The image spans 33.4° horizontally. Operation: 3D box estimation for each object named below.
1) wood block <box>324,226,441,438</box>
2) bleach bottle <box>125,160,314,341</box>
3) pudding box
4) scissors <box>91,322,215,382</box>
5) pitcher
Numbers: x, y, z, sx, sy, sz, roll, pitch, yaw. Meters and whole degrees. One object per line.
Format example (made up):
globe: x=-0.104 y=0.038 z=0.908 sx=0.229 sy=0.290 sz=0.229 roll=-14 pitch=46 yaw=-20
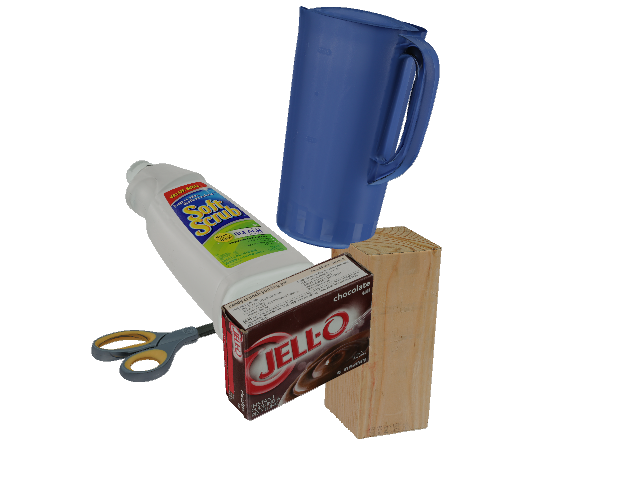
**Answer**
wood block: x=0.066 y=0.097 z=1.156 sx=0.090 sy=0.206 sz=0.091 roll=-5 pitch=18 yaw=-23
bleach bottle: x=-0.113 y=-0.006 z=0.973 sx=0.102 sy=0.068 sz=0.251 roll=-16 pitch=38 yaw=-34
pudding box: x=-0.016 y=0.069 z=0.778 sx=0.113 sy=0.090 sz=0.039 roll=-25 pitch=46 yaw=-28
scissors: x=-0.144 y=0.114 z=1.155 sx=0.201 sy=0.016 sz=0.096 roll=-6 pitch=29 yaw=-23
pitcher: x=0.032 y=-0.116 z=1.113 sx=0.145 sy=0.243 sz=0.149 roll=9 pitch=16 yaw=-3
